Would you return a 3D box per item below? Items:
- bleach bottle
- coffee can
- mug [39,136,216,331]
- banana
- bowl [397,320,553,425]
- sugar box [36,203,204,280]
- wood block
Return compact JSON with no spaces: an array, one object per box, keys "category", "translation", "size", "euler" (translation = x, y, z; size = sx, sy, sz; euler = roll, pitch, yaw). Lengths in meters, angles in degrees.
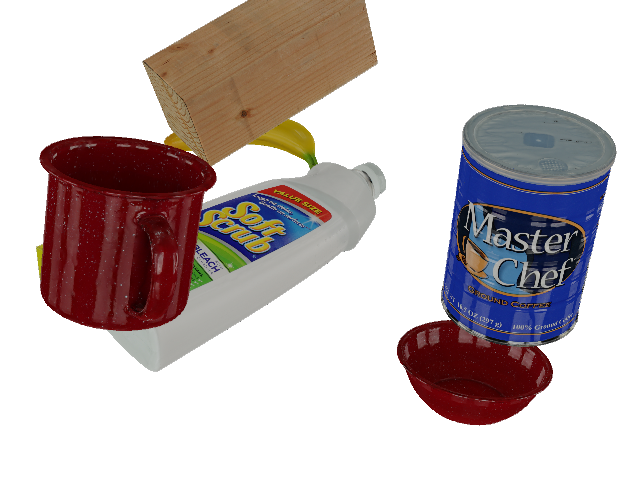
[{"category":"bleach bottle","translation":[-0.053,-0.002,0.815],"size":[0.250,0.068,0.103],"euler":[-31,57,-32]},{"category":"coffee can","translation":[0.144,-0.011,0.755],"size":[0.103,0.140,0.103],"euler":[2,34,-2]},{"category":"mug","translation":[-0.102,0.001,0.569],"size":[0.093,0.081,0.117],"euler":[-3,25,-31]},{"category":"banana","translation":[-0.088,-0.125,1.288],"size":[0.198,0.037,0.069],"euler":[8,40,15]},{"category":"bowl","translation":[0.157,0.145,1.114],"size":[0.162,0.055,0.162],"euler":[4,24,-2]},{"category":"sugar box","translation":[-0.186,0.005,1.077],"size":[0.093,0.048,0.175],"euler":[23,38,33]},{"category":"wood block","translation":[-0.056,-0.176,1.057],"size":[0.206,0.091,0.090],"euler":[-33,49,-14]}]
